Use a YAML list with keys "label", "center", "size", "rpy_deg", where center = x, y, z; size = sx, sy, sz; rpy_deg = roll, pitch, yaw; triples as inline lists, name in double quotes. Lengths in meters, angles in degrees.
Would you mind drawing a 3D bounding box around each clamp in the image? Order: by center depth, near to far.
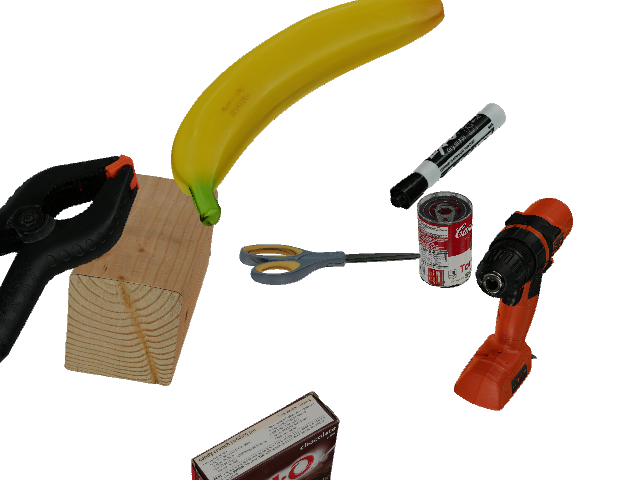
- label: "clamp"
  center: [-0.195, -0.004, 0.687]
  size: [0.120, 0.039, 0.171]
  rpy_deg: [32, 55, 18]

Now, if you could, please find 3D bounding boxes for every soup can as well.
- label: "soup can"
  center: [0.154, 0.000, 1.325]
  size: [0.068, 0.102, 0.068]
  rpy_deg: [-3, 35, 2]

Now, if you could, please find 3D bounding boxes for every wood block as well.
- label: "wood block"
  center: [-0.151, 0.027, 0.932]
  size: [0.090, 0.091, 0.206]
  rpy_deg: [10, 26, -2]

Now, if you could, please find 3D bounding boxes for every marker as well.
- label: "marker"
  center: [0.093, -0.061, 0.781]
  size: [0.121, 0.020, 0.020]
  rpy_deg: [-41, 22, -27]

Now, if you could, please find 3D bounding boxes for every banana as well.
- label: "banana"
  center: [-0.016, -0.080, 0.570]
  size: [0.070, 0.197, 0.037]
  rpy_deg: [33, -27, 23]

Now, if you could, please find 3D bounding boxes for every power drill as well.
- label: "power drill"
  center: [0.179, 0.065, 1.015]
  size: [0.057, 0.188, 0.184]
  rpy_deg: [23, 30, 22]

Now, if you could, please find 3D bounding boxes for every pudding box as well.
- label: "pudding box"
  center: [-0.042, 0.174, 0.803]
  size: [0.113, 0.090, 0.039]
  rpy_deg: [-28, 56, -28]

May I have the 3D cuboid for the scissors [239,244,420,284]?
- label: "scissors"
  center: [0.009, 0.028, 1.171]
  size: [0.202, 0.016, 0.096]
  rpy_deg: [4, 23, 5]
